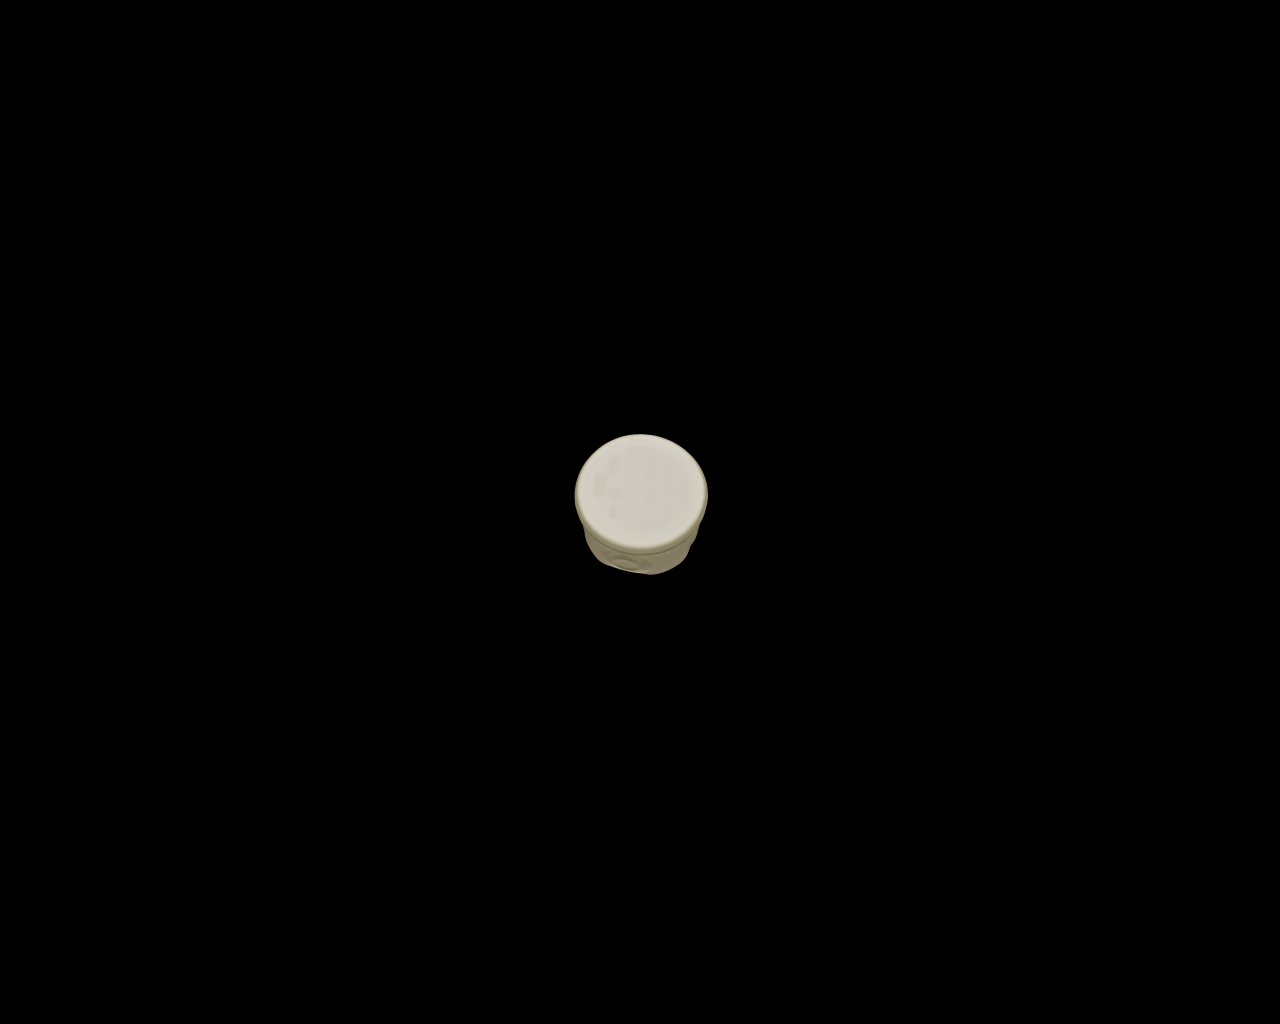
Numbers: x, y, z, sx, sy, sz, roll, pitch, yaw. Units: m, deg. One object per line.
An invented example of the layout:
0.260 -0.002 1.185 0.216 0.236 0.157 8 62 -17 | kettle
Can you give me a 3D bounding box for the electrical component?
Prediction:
0.001 -0.003 0.650 0.080 0.080 0.051 0 -27 0 | electrical component
